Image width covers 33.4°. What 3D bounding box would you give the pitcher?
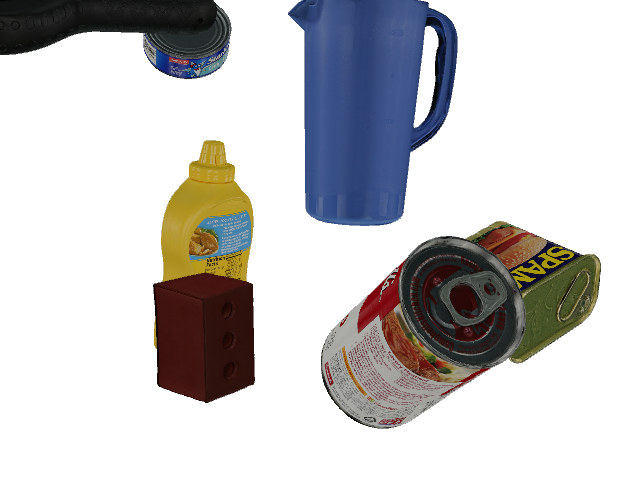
[{"bbox_3d":[0.053,-0.143,1.149,0.149,0.243,0.144,8,12,26],"label":"pitcher"}]

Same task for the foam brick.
[{"bbox_3d":[-0.082,0.067,0.762,0.051,0.078,0.052,10,17,39],"label":"foam brick"}]

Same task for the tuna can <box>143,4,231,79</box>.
[{"bbox_3d":[-0.132,-0.200,1.050,0.086,0.086,0.034,0,-34,-10],"label":"tuna can"}]

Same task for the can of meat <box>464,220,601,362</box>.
[{"bbox_3d":[0.137,0.033,0.772,0.101,0.057,0.084,-26,36,-34],"label":"can of meat"}]

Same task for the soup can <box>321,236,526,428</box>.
[{"bbox_3d":[0.049,0.050,0.545,0.068,0.068,0.102,0,-26,-25],"label":"soup can"}]

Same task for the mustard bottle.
[{"bbox_3d":[-0.102,0.005,0.964,0.058,0.192,0.096,18,19,38],"label":"mustard bottle"}]

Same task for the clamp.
[{"bbox_3d":[-0.160,-0.144,0.627,0.171,0.039,0.120,-11,31,-29],"label":"clamp"}]
